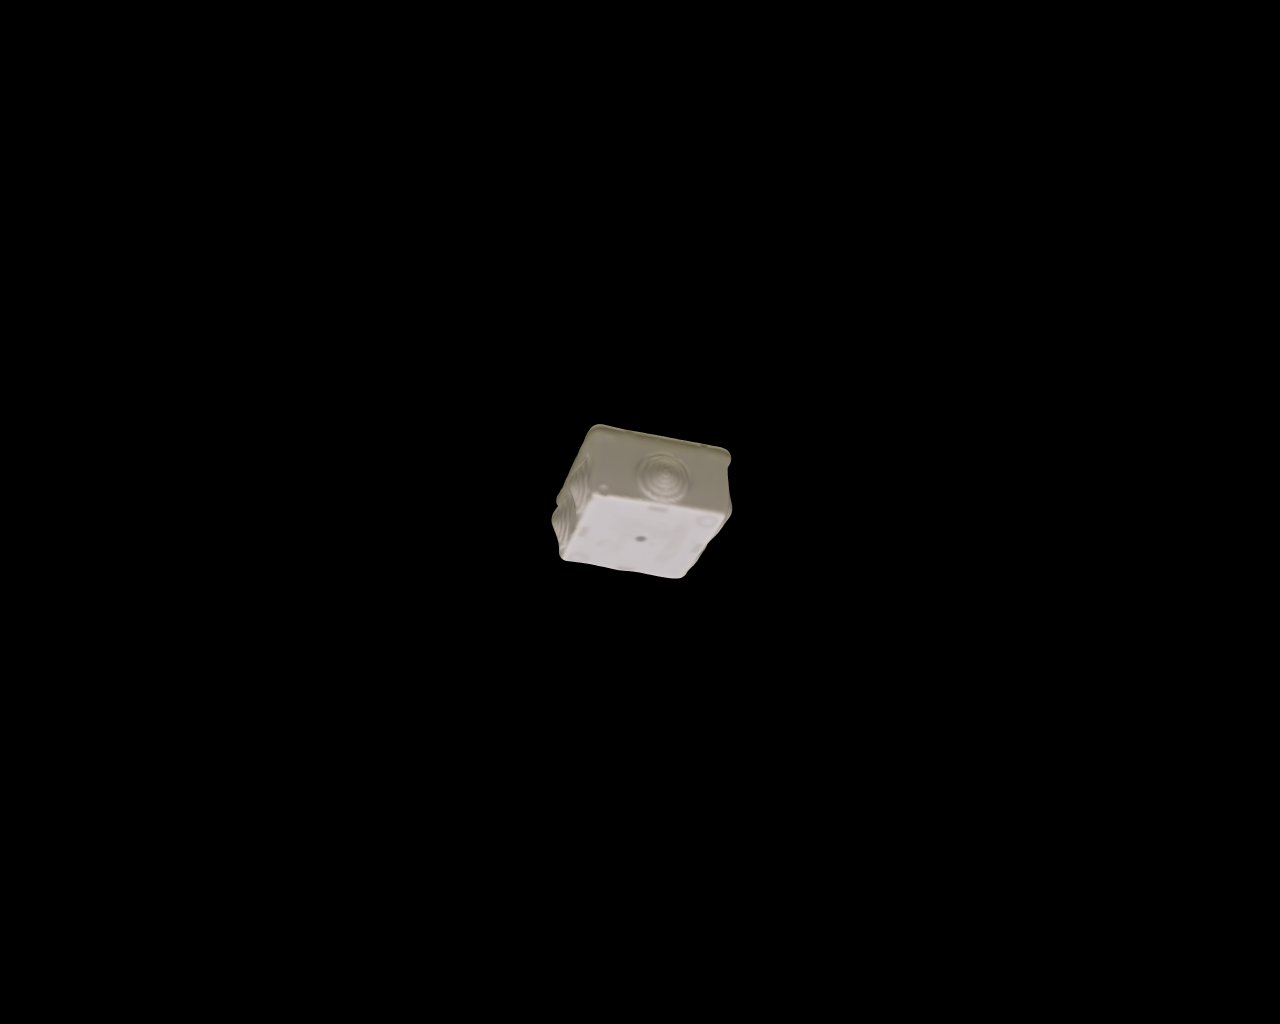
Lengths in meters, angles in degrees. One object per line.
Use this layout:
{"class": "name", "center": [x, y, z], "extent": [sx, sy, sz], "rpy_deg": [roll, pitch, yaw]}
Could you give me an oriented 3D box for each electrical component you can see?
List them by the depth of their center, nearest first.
{"class": "electrical component", "center": [0.001, -0.003, 0.650], "extent": [0.100, 0.048, 0.099], "rpy_deg": [10, -34, -15]}
